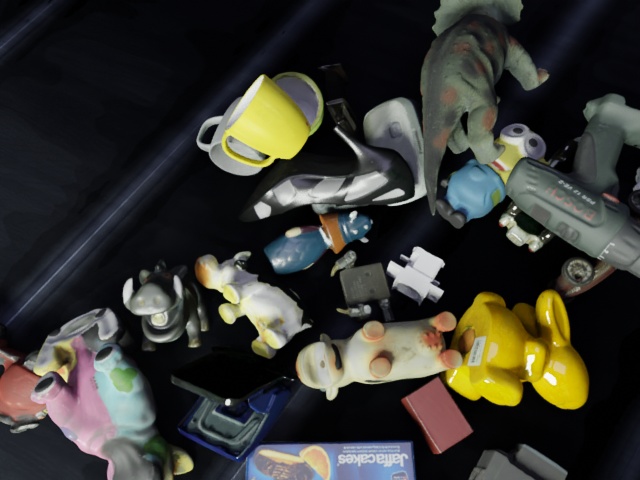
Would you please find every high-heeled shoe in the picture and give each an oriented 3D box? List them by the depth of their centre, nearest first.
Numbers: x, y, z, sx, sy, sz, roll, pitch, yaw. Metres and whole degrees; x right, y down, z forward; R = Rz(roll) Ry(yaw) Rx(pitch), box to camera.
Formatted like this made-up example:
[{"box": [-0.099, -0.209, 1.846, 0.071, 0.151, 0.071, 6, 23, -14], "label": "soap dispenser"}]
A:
[{"box": [0.007, -0.059, 0.751, 0.145, 0.249, 0.086, 41, 38, -20], "label": "high-heeled shoe"}]

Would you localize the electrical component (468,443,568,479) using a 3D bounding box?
[{"box": [0.231, 0.312, 0.631, 0.115, 0.058, 0.134, 31, 74, 10], "label": "electrical component"}]

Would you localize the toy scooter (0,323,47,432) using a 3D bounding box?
[{"box": [-0.412, 0.188, 0.689, 0.184, 0.075, 0.135, 23, 70, 13], "label": "toy scooter"}]

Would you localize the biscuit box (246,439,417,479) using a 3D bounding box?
[{"box": [0.013, 0.274, 0.649, 0.203, 0.059, 0.063, -2, 70, 2], "label": "biscuit box"}]

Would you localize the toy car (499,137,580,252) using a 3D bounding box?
[{"box": [0.338, -0.067, 0.771, 0.073, 0.056, 0.202, 42, 77, 9], "label": "toy car"}]

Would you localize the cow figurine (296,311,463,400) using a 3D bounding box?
[{"box": [0.065, 0.145, 0.677, 0.195, 0.127, 0.085, -6, 70, -15], "label": "cow figurine"}]

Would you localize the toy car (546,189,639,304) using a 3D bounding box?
[{"box": [0.379, 0.015, 0.719, 0.202, 0.089, 0.053, -42, 70, -14], "label": "toy car"}]

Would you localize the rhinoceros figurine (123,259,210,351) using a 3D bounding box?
[{"box": [-0.184, 0.079, 0.667, 0.073, 0.190, 0.112, -1, 88, -2], "label": "rhinoceros figurine"}]

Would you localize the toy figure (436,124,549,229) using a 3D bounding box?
[{"box": [0.243, -0.093, 0.771, 0.180, 0.089, 0.082, -44, 94, -3], "label": "toy figure"}]

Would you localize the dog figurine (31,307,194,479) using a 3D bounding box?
[{"box": [-0.239, 0.209, 0.647, 0.108, 0.219, 0.192, -27, 26, -11], "label": "dog figurine"}]

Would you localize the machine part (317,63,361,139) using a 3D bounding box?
[{"box": [0.031, -0.212, 0.831, 0.039, 0.084, 0.139, -23, 59, 21], "label": "machine part"}]

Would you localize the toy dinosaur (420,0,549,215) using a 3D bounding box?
[{"box": [0.199, -0.231, 0.739, 0.192, 0.131, 0.405, 50, 50, -21], "label": "toy dinosaur"}]

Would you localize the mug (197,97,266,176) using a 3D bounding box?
[{"box": [-0.125, -0.163, 0.815, 0.110, 0.080, 0.107, 6, 60, 13], "label": "mug"}]

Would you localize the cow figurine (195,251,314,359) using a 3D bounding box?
[{"box": [-0.087, 0.070, 0.722, 0.167, 0.068, 0.098, 45, 47, 13], "label": "cow figurine"}]

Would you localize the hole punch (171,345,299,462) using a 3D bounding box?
[{"box": [-0.107, 0.194, 0.657, 0.142, 0.116, 0.092, 7, 106, 34], "label": "hole punch"}]

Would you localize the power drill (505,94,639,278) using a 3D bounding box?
[{"box": [0.371, -0.071, 0.676, 0.232, 0.086, 0.207, 29, 78, 19], "label": "power drill"}]

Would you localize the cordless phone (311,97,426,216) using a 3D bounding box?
[{"box": [0.067, -0.114, 0.778, 0.184, 0.088, 0.146, -14, 89, 8], "label": "cordless phone"}]

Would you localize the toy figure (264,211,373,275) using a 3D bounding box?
[{"box": [-0.001, -0.003, 0.753, 0.154, 0.064, 0.058, -25, 63, -6], "label": "toy figure"}]

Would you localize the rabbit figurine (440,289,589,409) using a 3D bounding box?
[{"box": [0.259, 0.146, 0.679, 0.173, 0.122, 0.162, 24, 62, -4], "label": "rabbit figurine"}]

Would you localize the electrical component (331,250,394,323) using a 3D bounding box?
[{"box": [0.056, 0.065, 0.735, 0.078, 0.045, 0.102, -8, 70, 1], "label": "electrical component"}]
